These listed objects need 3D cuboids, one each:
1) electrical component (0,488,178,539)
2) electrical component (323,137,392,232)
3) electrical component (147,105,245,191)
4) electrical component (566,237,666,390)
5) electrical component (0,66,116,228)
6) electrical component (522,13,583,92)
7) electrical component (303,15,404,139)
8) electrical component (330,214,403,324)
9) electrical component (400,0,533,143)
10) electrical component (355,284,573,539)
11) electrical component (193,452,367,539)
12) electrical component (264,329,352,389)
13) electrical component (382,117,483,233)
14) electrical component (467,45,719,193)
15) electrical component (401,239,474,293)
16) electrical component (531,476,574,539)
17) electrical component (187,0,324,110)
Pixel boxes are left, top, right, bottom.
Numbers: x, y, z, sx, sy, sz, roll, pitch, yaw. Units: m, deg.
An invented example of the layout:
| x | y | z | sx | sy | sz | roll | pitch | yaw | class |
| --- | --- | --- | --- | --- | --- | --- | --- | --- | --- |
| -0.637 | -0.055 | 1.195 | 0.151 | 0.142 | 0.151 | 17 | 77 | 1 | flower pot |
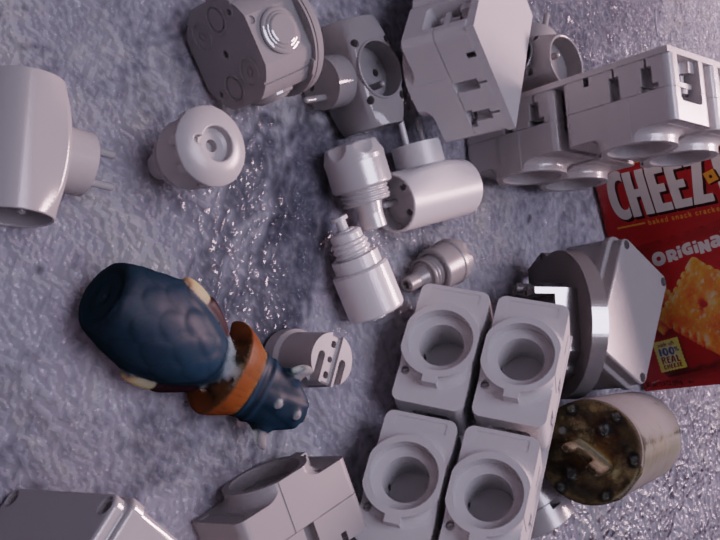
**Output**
| x | y | z | sx | sy | sz | roll | pitch | yaw | class |
| --- | --- | --- | --- | --- | --- | --- | --- | --- | --- |
| -0.150 | 0.164 | 0.512 | 0.056 | 0.109 | 0.108 | 49 | 52 | -28 | electrical component |
| 0.001 | -0.058 | 0.742 | 0.043 | 0.043 | 0.062 | -23 | 99 | -43 | electrical component |
| -0.102 | -0.068 | 0.634 | 0.048 | 0.062 | 0.048 | 10 | 75 | -42 | electrical component |
| 0.207 | 0.038 | 0.905 | 0.078 | 0.057 | 0.113 | 39 | 58 | -31 | electrical component |
| -0.168 | -0.062 | 0.584 | 0.079 | 0.043 | 0.077 | 12 | 73 | -41 | electrical component |
| 0.138 | -0.173 | 0.869 | 0.044 | 0.077 | 0.079 | 29 | 62 | -36 | electrical component |
| -0.013 | -0.131 | 0.743 | 0.079 | 0.044 | 0.077 | -19 | 95 | -43 | electrical component |
| 0.000 | 0.000 | 0.731 | 0.040 | 0.040 | 0.078 | -31 | 102 | -42 | electrical component |
| 0.079 | -0.177 | 0.796 | 0.089 | 0.062 | 0.150 | 60 | 31 | -36 | electrical component |
| 0.072 | 0.107 | 0.722 | 0.060 | 0.105 | 0.186 | 69 | 34 | -59 | electrical component |
| -0.049 | 0.149 | 0.649 | 0.089 | 0.050 | 0.055 | -25 | 99 | -43 | electrical component |
| -0.033 | 0.057 | 0.683 | 0.040 | 0.046 | 0.040 | 5 | 83 | -42 | electrical component |
| 0.045 | -0.072 | 0.785 | 0.077 | 0.043 | 0.079 | -16 | 93 | -43 | electrical component |
| 0.185 | -0.107 | 0.824 | 0.105 | 0.186 | 0.060 | 3 | 80 | -43 | electrical component |
| 0.054 | 0.001 | 0.786 | 0.061 | 0.035 | 0.035 | -27 | 100 | -40 | electrical component |
| 0.125 | 0.167 | 0.806 | 0.055 | 0.055 | 0.047 | -32 | 100 | -42 | electrical component |
| -0.065 | -0.142 | 0.673 | 0.051 | 0.080 | 0.080 | -32 | 104 | -36 | electrical component |
